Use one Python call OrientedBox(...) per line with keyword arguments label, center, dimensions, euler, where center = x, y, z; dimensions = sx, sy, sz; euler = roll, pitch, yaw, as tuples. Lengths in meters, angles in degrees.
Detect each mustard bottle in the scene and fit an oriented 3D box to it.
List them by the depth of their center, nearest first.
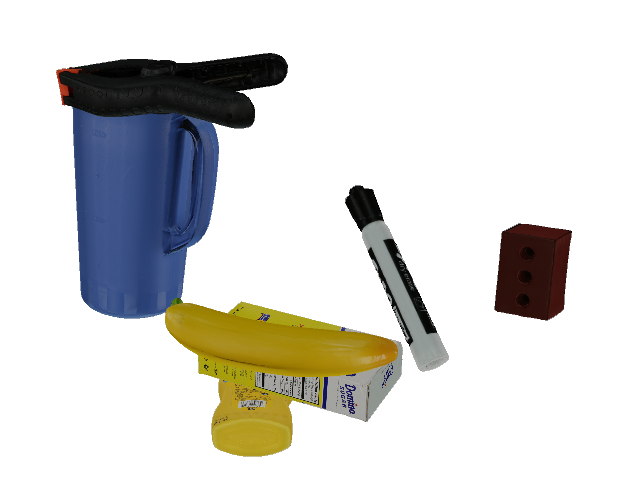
OrientedBox(label="mustard bottle", center=(-0.082, 0.193, 1.343), dimensions=(0.096, 0.058, 0.191), euler=(-2, 26, 1))

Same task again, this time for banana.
OrientedBox(label="banana", center=(-0.043, 0.073, 0.808), dimensions=(0.198, 0.037, 0.069), euler=(12, 30, 21))

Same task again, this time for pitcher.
OrientedBox(label="pitcher", center=(-0.183, -0.044, 1.096), dimensions=(0.145, 0.243, 0.149), euler=(2, 22, -9))

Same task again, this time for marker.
OrientedBox(label="marker", center=(0.043, 0.019, 0.628), dimensions=(0.020, 0.121, 0.020), euler=(-19, -24, -9))

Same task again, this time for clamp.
OrientedBox(label="clamp", center=(-0.109, -0.117, 0.799), dimensions=(0.172, 0.039, 0.120), euler=(9, 22, 18))

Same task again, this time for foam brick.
OrientedBox(label="foam brick", center=(0.195, 0.028, 0.979), dimensions=(0.053, 0.078, 0.051), euler=(9, 16, 28))

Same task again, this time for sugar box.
OrientedBox(label="sugar box", center=(-0.019, 0.111, 1.012), dimensions=(0.176, 0.048, 0.093), euler=(10, 25, 22))
